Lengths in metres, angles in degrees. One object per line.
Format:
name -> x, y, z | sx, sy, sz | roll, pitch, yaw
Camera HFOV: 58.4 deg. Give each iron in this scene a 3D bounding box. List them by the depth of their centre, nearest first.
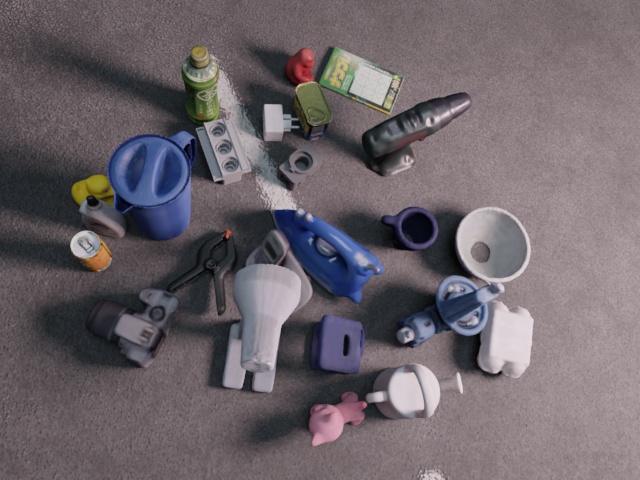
iron -> 0.010, 0.004, 1.131 | 0.258, 0.141, 0.119 | 38, 71, 3

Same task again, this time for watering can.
watering can -> 0.175, 0.275, 1.053 | 0.173, 0.194, 0.101 | -29, 80, -16

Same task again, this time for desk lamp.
desk lamp -> -0.107, 0.163, 1.025 | 0.118, 0.213, 0.203 | 8, 72, -7

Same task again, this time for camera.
camera -> -0.345, 0.145, 1.047 | 0.137, 0.100, 0.143 | 24, 71, -2

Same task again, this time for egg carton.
egg carton -> 0.378, 0.204, 1.176 | 0.107, 0.069, 0.150 | 13, 72, -6

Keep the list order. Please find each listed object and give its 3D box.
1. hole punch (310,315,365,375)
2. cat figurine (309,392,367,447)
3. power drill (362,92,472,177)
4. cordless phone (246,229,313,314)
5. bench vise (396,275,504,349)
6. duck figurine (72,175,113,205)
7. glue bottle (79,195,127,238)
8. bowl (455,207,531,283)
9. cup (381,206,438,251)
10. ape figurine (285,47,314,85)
hole punch -> 0.038, 0.201, 1.104 | 0.101, 0.091, 0.109 | 8, 73, -8
cat figurine -> 0.029, 0.327, 1.051 | 0.128, 0.117, 0.067 | -21, 78, -15
power drill -> 0.184, -0.216, 1.192 | 0.230, 0.208, 0.075 | -24, 79, -16
cordless phone -> -0.070, 0.059, 1.077 | 0.094, 0.185, 0.147 | -34, 82, -17
bench vise -> 0.255, 0.146, 1.091 | 0.121, 0.219, 0.208 | 45, 72, 5
duck figurine -> -0.431, -0.099, 1.112 | 0.104, 0.086, 0.077 | 5, 73, -9
glue bottle -> -0.407, -0.049, 1.055 | 0.078, 0.173, 0.037 | 12, 72, -6
bowl -> 0.356, 0.018, 1.224 | 0.167, 0.074, 0.167 | 3, 73, -9
cup -> 0.175, -0.017, 1.191 | 0.118, 0.095, 0.092 | 16, 72, -5
ape figurine -> -0.036, -0.388, 1.264 | 0.076, 0.092, 0.078 | 26, 71, -2
